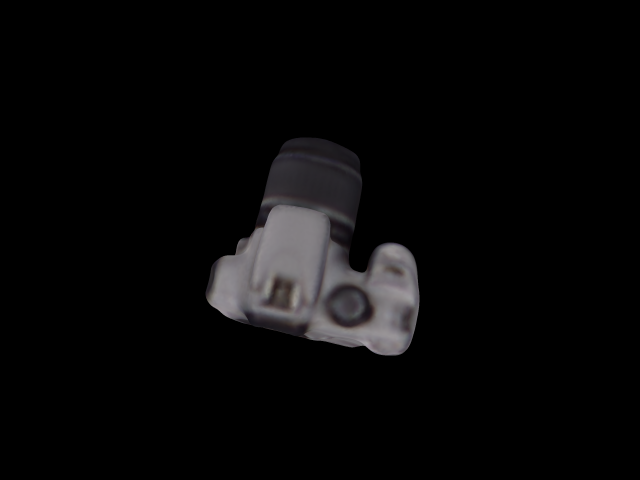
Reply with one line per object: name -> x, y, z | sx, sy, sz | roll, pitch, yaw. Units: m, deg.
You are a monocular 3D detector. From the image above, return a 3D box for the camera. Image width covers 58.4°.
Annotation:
camera -> 0.004, 0.001, 0.400 | 0.143, 0.101, 0.137 | 11, 79, 3
